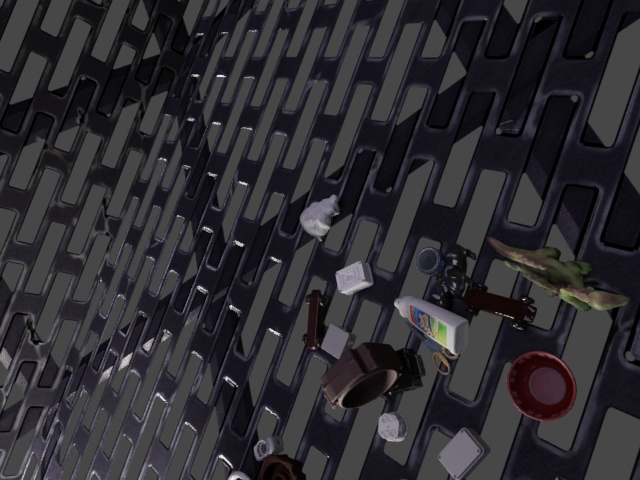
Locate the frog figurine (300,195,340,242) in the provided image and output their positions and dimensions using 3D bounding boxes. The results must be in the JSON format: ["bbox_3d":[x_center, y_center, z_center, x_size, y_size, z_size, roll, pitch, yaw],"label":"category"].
[{"bbox_3d":[0.006,-0.093,1.849,0.157,0.122,0.140,-56,27,26],"label":"frog figurine"}]

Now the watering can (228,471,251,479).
[{"bbox_3d":[-0.241,0.938,1.667,0.221,0.103,0.354,-55,47,20],"label":"watering can"}]

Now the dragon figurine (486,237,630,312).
[{"bbox_3d":[0.533,0.067,1.249,0.415,0.241,0.121,30,101,41],"label":"dragon figurine"}]
